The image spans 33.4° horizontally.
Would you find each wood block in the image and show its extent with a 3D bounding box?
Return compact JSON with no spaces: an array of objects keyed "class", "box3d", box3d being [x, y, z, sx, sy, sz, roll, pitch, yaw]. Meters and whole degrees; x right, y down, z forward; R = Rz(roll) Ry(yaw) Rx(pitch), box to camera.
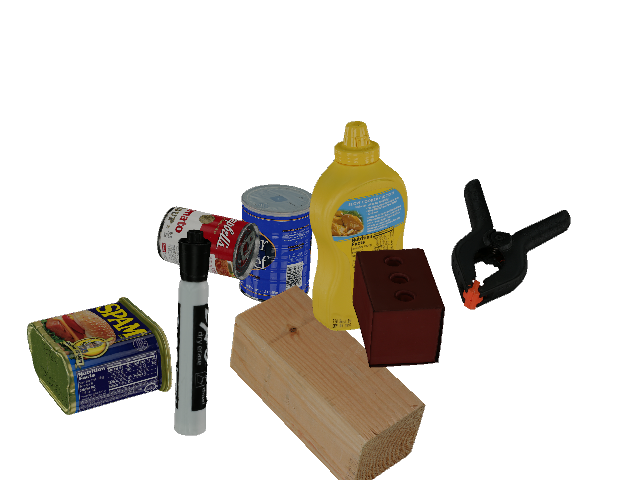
[{"class":"wood block","box3d":[0.003,0.155,1.143,0.090,0.090,0.206,-26,53,-33]}]

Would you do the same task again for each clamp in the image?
[{"class":"clamp","box3d":[0.181,0.000,1.139,0.120,0.039,0.171,24,48,25]}]

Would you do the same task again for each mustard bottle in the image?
[{"class":"mustard bottle","box3d":[0.036,-0.016,0.989,0.096,0.192,0.058,-15,26,-26]}]

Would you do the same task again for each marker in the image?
[{"class":"marker","box3d":[-0.074,0.054,0.619,0.020,0.121,0.020,3,13,-1]}]

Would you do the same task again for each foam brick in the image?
[{"class":"foam brick","box3d":[0.055,0.048,0.773,0.053,0.051,0.078,-3,33,-7]}]

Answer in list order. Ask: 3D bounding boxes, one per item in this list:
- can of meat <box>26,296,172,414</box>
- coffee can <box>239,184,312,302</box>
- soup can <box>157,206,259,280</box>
[{"class":"can of meat","box3d":[-0.179,0.092,0.855,0.083,0.057,0.102,-13,24,-30]},{"class":"coffee can","box3d":[-0.062,0.004,1.511,0.103,0.140,0.103,3,24,-2]},{"class":"soup can","box3d":[-0.130,0.002,1.247,0.102,0.068,0.068,13,4,18]}]
